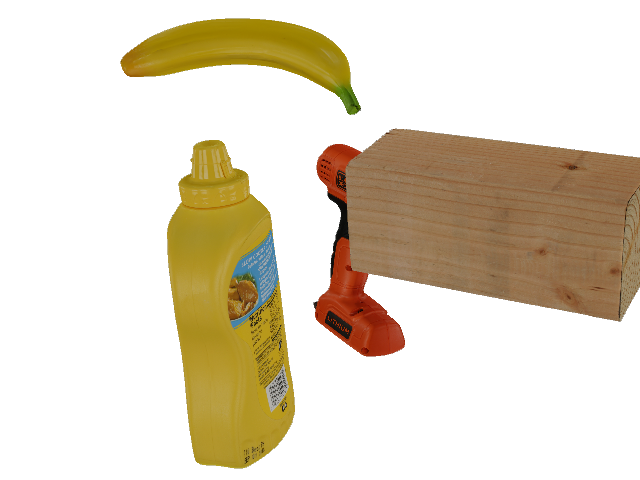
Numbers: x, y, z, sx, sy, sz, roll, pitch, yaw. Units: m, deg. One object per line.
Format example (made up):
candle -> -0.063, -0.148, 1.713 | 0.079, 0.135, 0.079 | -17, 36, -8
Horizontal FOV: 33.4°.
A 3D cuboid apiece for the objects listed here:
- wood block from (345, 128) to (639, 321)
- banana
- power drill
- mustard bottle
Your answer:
wood block -> 0.131, -0.018, 0.784 | 0.206, 0.090, 0.090 | 10, 29, 28
banana -> -0.060, -0.151, 0.867 | 0.198, 0.069, 0.037 | 9, -36, 4
power drill -> 0.055, 0.013, 1.035 | 0.057, 0.188, 0.185 | -7, 24, -30
mustard bottle -> -0.056, 0.034, 0.646 | 0.058, 0.192, 0.096 | 2, 22, 20
